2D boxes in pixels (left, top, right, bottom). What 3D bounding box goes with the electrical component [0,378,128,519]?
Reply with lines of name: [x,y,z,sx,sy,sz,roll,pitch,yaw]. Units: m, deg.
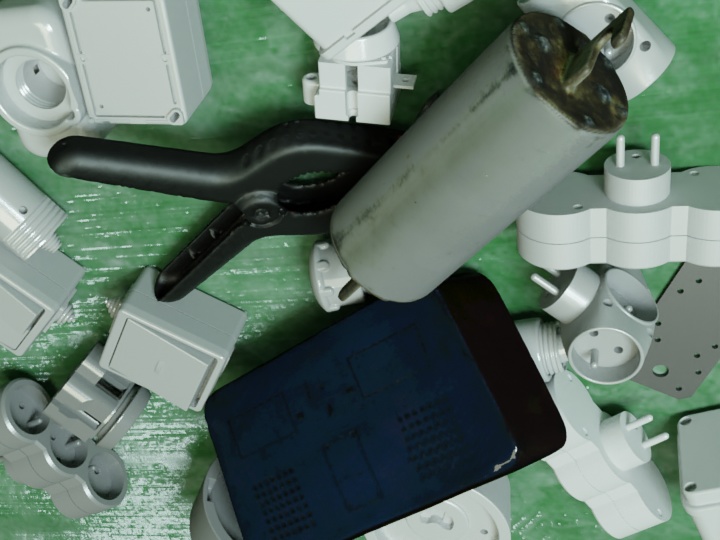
electrical component: [-0.257,0.148,0.854,0.074,0.052,0.138,-22,124,27]

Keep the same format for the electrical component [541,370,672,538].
electrical component: [0.172,0.120,0.731,0.074,0.052,0.138,-32,112,31]

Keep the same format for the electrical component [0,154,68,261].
electrical component: [-0.235,-0.042,0.725,0.043,0.043,0.081,-34,111,31]

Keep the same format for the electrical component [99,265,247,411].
electrical component: [-0.138,0.048,0.754,0.096,0.061,0.061,26,127,-5]

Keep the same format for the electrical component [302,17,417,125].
electrical component: [-0.001,-0.118,0.611,0.066,0.048,0.055,7,134,10]

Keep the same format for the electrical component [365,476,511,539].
electrical component: [0.059,0.169,0.790,0.108,0.060,0.108,7,126,10]

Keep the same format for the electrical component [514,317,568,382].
electrical component: [0.119,0.052,0.702,0.062,0.043,0.043,-10,122,19]

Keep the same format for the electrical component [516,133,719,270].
electrical component: [0.158,-0.044,0.615,0.138,0.052,0.073,-1,123,11]

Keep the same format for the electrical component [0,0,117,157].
electrical component: [-0.185,-0.119,0.648,0.054,0.059,0.095,-2,124,16]

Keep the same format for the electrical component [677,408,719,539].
electrical component: [0.268,0.128,0.697,0.113,0.078,0.057,-17,122,24]

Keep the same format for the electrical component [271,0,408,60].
electrical component: [0.001,-0.168,0.542,0.100,0.099,0.048,-32,125,31]

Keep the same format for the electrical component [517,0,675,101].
electrical component: [0.113,-0.120,0.580,0.077,0.044,0.079,41,124,-15]

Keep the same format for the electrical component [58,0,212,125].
electrical component: [-0.127,-0.138,0.618,0.062,0.061,0.096,3,125,12]

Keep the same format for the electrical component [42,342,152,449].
electrical component: [-0.195,0.097,0.807,0.057,0.058,0.078,38,125,-10]

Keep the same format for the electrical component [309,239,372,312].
electrical component: [0.000,0.000,0.696,0.062,0.048,0.048,-9,122,9]

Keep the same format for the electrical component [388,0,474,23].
electrical component: [0.041,-0.153,0.576,0.061,0.035,0.035,-27,115,16]

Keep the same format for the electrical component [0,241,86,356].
electrical component: [-0.245,0.014,0.757,0.096,0.061,0.062,37,125,-13]

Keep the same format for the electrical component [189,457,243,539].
electrical component: [-0.077,0.190,0.814,0.108,0.108,0.060,28,133,-7]

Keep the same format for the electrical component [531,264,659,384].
electrical component: [0.136,0.019,0.652,0.079,0.077,0.044,34,126,-10]
